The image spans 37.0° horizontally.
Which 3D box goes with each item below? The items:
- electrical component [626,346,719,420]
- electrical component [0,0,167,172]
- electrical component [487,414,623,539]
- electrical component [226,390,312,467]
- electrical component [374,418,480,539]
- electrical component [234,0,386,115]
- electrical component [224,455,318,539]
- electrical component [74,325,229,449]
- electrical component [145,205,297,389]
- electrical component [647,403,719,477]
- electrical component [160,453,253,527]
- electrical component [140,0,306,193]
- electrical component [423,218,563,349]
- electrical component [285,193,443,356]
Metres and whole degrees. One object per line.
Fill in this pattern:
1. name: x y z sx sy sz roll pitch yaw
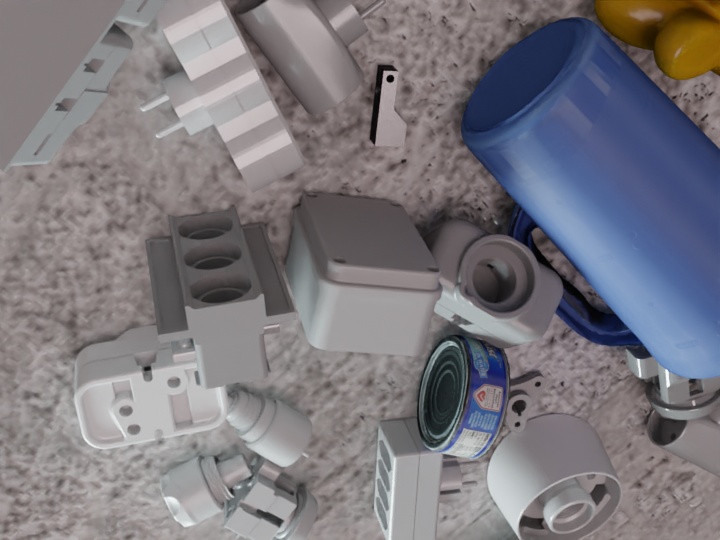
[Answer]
1. electrical component: 0.246 0.076 0.819 0.078 0.058 0.057 -16 115 -6
2. electrical component: -0.164 -0.159 0.574 0.105 0.060 0.186 40 102 3
3. electrical component: 0.155 0.170 0.851 0.099 0.064 0.099 -11 131 -13
4. electrical component: -0.070 0.108 0.762 0.078 0.040 0.040 37 102 -26
5. electrical component: 0.054 0.158 0.815 0.076 0.047 0.083 -4 116 -13
6. electrical component: -0.022 -0.148 0.650 0.079 0.044 0.077 -36 118 4
7. electrical component: -0.065 0.175 0.794 0.055 0.048 0.066 32 104 -18
8. electrical component: -0.140 0.075 0.718 0.095 0.059 0.053 -10 117 -10
9. electrical component: -0.088 0.016 0.668 0.079 0.121 0.063 -9 120 -10
10. electrical component: 0.283 0.120 0.857 0.077 0.043 0.079 27 106 -24
11. electrical component: -0.108 0.153 0.773 0.062 0.043 0.043 -27 119 -2
12. electrical component: -0.095 -0.105 0.647 0.074 0.052 0.138 -27 118 -1
13. electrical component: 0.084 0.009 0.724 0.095 0.059 0.053 30 74 -8
14. electrical component: 0.000 0.000 0.688 0.078 0.113 0.057 5 116 -17
